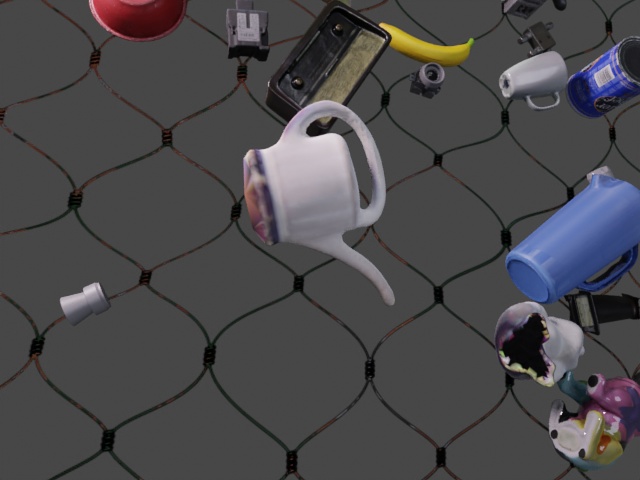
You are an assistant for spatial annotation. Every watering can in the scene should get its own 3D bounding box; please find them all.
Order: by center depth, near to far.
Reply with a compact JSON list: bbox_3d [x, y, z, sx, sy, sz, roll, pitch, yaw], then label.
[{"bbox_3d":[0.002,-0.041,0.817,0.225,0.104,0.346,-12,96,-8],"label":"watering can"}]

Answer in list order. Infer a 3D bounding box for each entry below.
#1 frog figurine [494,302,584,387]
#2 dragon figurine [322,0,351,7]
[{"bbox_3d":[0.371,0.170,0.871,0.160,0.121,0.139,-4,67,-50],"label":"frog figurine"},{"bbox_3d":[0.005,-0.606,0.883,0.246,0.123,0.402,-36,124,-24],"label":"dragon figurine"}]
